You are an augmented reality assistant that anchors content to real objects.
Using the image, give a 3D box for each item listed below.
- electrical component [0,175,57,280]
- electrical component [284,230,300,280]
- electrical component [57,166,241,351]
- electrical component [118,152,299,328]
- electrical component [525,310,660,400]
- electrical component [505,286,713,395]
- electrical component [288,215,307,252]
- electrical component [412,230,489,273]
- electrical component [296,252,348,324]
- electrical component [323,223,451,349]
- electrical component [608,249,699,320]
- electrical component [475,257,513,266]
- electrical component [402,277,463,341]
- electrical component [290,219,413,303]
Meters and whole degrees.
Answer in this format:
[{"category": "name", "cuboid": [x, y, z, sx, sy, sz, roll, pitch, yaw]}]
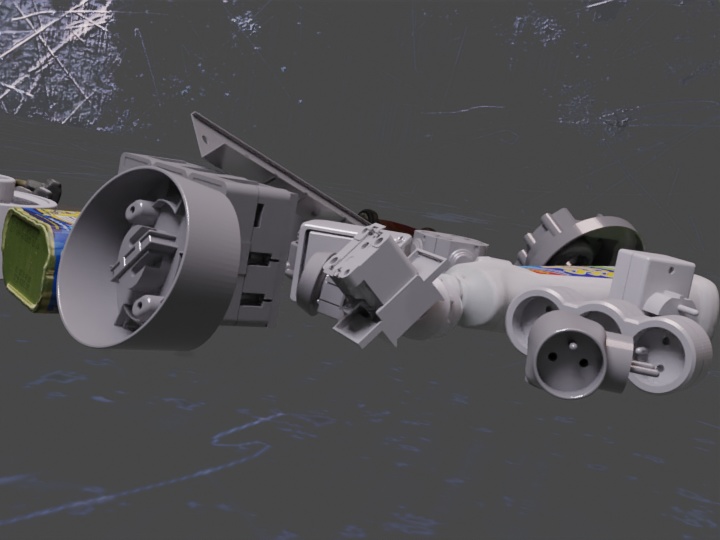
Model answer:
[{"category": "electrical component", "cuboid": [-0.256, -0.034, 0.720, 0.108, 0.060, 0.108, 10, 7, -1]}, {"category": "electrical component", "cuboid": [-0.038, -0.019, 0.912, 0.048, 0.062, 0.048, 10, 7, -1]}, {"category": "electrical component", "cuboid": [-0.110, -0.004, 0.571, 0.064, 0.099, 0.099, 13, 4, -37]}, {"category": "electrical component", "cuboid": [-0.115, -0.023, 0.722, 0.062, 0.089, 0.150, 5, 9, -39]}, {"category": "electrical component", "cuboid": [0.146, 0.056, 0.671, 0.079, 0.044, 0.077, 11, 7, 5]}, {"category": "electrical component", "cuboid": [0.180, 0.047, 0.758, 0.138, 0.052, 0.074, 15, 9, 33]}, {"category": "electrical component", "cuboid": [-0.094, -0.044, 1.030, 0.108, 0.060, 0.108, 10, 7, -1]}, {"category": "electrical component", "cuboid": [0.084, -0.007, 1.042, 0.080, 0.051, 0.080, 10, 7, -1]}, {"category": "electrical component", "cuboid": [-0.011, 0.016, 0.757, 0.055, 0.048, 0.066, 20, 9, 14]}, {"category": "electrical component", "cuboid": [0.013, 0.008, 0.701, 0.063, 0.081, 0.042, 52, -13, -24]}, {"category": "electrical component", "cuboid": [0.227, 0.033, 0.808, 0.047, 0.083, 0.076, 7, 8, -24]}, {"category": "electrical component", "cuboid": [0.133, 0.012, 0.994, 0.062, 0.043, 0.043, 11, 7, -11]}, {"category": "electrical component", "cuboid": [0.053, 0.027, 0.764, 0.048, 0.048, 0.062, 15, 1, 30]}, {"category": "electrical component", "cuboid": [0.000, 0.000, 0.812, 0.096, 0.061, 0.061, 10, 7, 7]}]
